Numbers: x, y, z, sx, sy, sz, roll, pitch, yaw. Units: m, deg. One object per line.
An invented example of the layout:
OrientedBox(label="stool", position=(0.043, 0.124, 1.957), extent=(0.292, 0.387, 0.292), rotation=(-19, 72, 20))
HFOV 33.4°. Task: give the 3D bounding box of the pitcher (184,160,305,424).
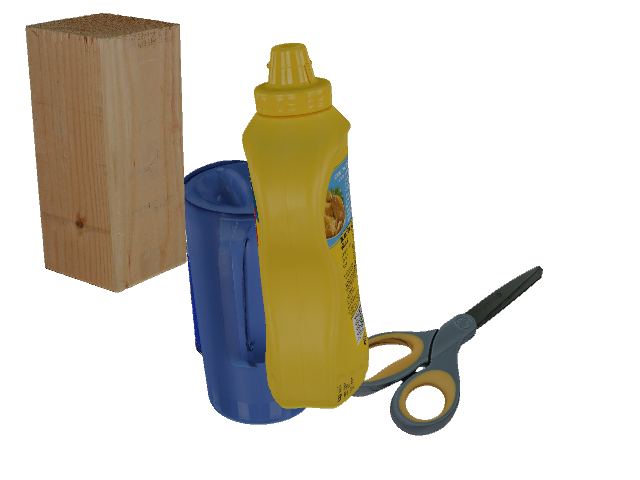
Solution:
OrientedBox(label="pitcher", position=(-0.062, 0.055, 1.012), extent=(0.149, 0.243, 0.145), rotation=(-20, 31, -34))

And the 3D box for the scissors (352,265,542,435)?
OrientedBox(label="scissors", position=(0.108, 0.080, 0.776), extent=(0.201, 0.016, 0.096), rotation=(-18, 50, -22))

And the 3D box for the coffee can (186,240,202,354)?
OrientedBox(label="coffee can", position=(-0.110, 0.064, 1.318), extent=(0.103, 0.140, 0.103), rotation=(-2, 26, 1))

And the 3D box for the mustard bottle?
OrientedBox(label="mustard bottle", position=(-0.008, -0.011, 0.585), extent=(0.058, 0.192, 0.096), rotation=(-1, 20, 11))

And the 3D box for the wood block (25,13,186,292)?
OrientedBox(label="wood block", position=(-0.174, -0.075, 0.881), extent=(0.091, 0.206, 0.090), rotation=(15, 25, 31))
